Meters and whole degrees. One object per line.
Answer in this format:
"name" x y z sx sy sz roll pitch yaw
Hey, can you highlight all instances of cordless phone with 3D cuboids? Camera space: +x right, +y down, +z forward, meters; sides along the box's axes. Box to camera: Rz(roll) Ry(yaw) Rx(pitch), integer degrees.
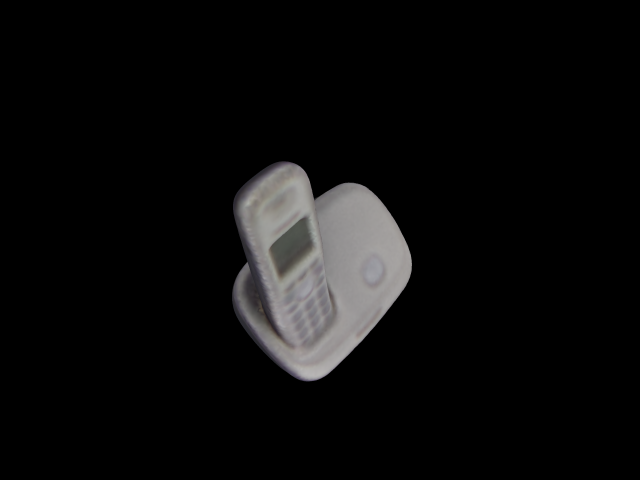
"cordless phone" 0.004 0.001 0.400 0.094 0.185 0.148 33 61 21
